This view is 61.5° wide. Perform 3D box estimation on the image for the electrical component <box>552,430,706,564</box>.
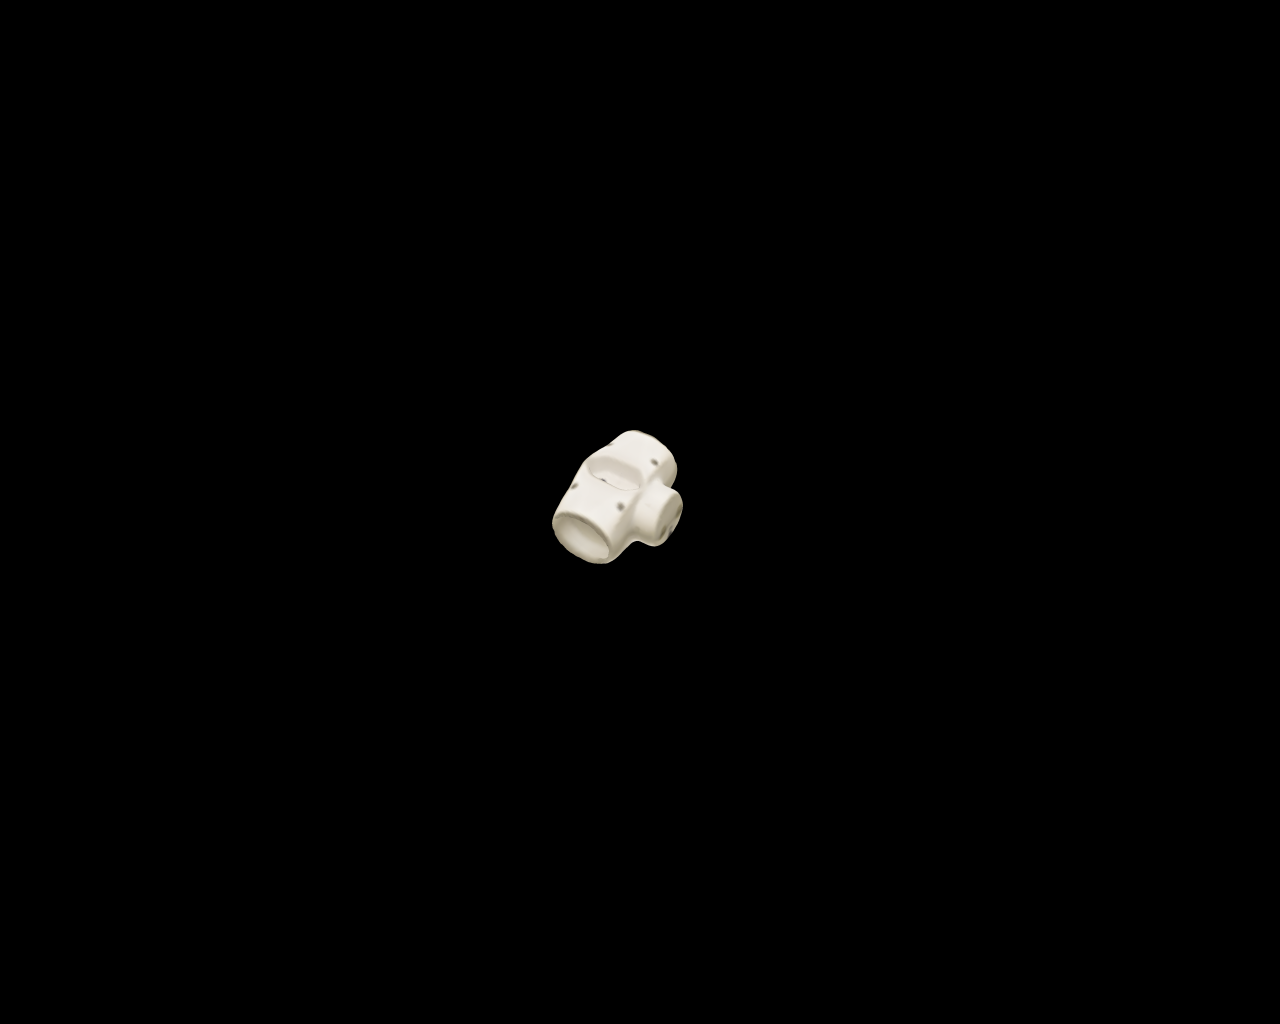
[{"bbox_3d":[0.001,-0.003,0.650,0.079,0.077,0.043,25,-36,20],"label":"electrical component"}]
